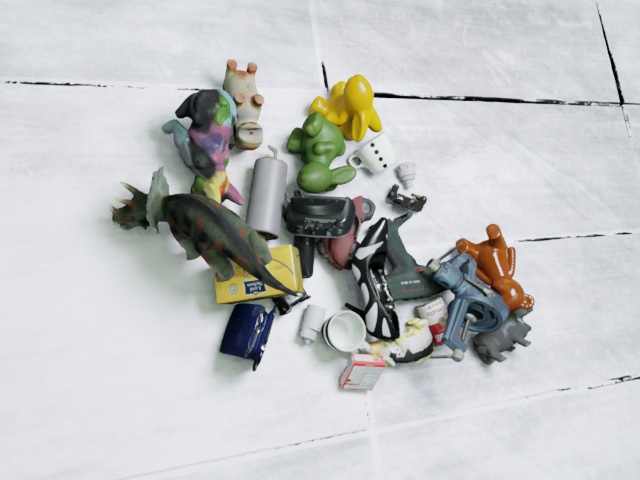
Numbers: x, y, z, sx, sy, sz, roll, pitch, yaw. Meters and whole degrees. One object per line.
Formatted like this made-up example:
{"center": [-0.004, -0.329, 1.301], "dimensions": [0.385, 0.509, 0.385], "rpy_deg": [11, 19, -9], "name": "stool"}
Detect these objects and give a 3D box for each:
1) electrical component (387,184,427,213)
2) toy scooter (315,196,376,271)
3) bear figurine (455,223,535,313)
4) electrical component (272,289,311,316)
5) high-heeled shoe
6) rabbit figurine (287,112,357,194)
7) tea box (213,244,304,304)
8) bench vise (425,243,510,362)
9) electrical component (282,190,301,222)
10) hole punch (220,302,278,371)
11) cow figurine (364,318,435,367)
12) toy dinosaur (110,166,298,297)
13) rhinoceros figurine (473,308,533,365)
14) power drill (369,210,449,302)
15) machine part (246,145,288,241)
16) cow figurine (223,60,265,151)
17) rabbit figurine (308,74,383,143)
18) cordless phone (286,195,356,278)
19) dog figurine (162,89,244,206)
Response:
{"center": [0.210, -0.101, 1.298], "dimensions": [0.102, 0.078, 0.045], "rpy_deg": [22, 95, -9], "name": "electrical component"}
{"center": [0.040, -0.028, 1.212], "dimensions": [0.135, 0.075, 0.184], "rpy_deg": [21, 74, -6], "name": "toy scooter"}
{"center": [0.417, 0.082, 1.279], "dimensions": [0.131, 0.120, 0.196], "rpy_deg": [37, 36, -44], "name": "bear figurine"}
{"center": [-0.081, 0.095, 1.153], "dimensions": [0.075, 0.048, 0.119], "rpy_deg": [-35, 91, -24], "name": "electrical component"}
{"center": [0.140, 0.087, 1.146], "dimensions": [0.086, 0.145, 0.248], "rpy_deg": [-4, 116, -59], "name": "high-heeled shoe"}
{"center": [-0.005, -0.169, 1.210], "dimensions": [0.159, 0.121, 0.170], "rpy_deg": [31, 55, -32], "name": "rabbit figurine"}
{"center": [-0.126, 0.072, 1.092], "dimensions": [0.170, 0.068, 0.098], "rpy_deg": [-11, 79, 9], "name": "tea box"}
{"center": [0.310, 0.147, 1.170], "dimensions": [0.223, 0.129, 0.240], "rpy_deg": [43, 52, -17], "name": "bench vise"}
{"center": [-0.057, -0.065, 1.213], "dimensions": [0.063, 0.021, 0.094], "rpy_deg": [-12, 83, -22], "name": "electrical component"}
{"center": [-0.143, 0.185, 1.079], "dimensions": [0.092, 0.115, 0.142], "rpy_deg": [22, 71, -6], "name": "hole punch"}
{"center": [0.179, 0.244, 1.206], "dimensions": [0.167, 0.068, 0.098], "rpy_deg": [-20, 91, -22], "name": "cow figurine"}
{"center": [-0.216, -0.025, 1.006], "dimensions": [0.405, 0.192, 0.131], "rpy_deg": [19, 66, 30], "name": "toy dinosaur"}
{"center": [0.450, 0.222, 1.310], "dimensions": [0.190, 0.073, 0.112], "rpy_deg": [-32, 79, -22], "name": "rhinoceros figurine"}
{"center": [0.211, 0.039, 1.263], "dimensions": [0.232, 0.086, 0.207], "rpy_deg": [-16, 91, -20], "name": "power drill"}
{"center": [-0.116, -0.089, 1.168], "dimensions": [0.079, 0.079, 0.243], "rpy_deg": [11, 73, -17], "name": "machine part"}
{"center": [-0.170, -0.281, 1.182], "dimensions": [0.085, 0.127, 0.195], "rpy_deg": [-5, 65, -22], "name": "cow figurine"}
{"center": [0.069, -0.302, 1.234], "dimensions": [0.122, 0.173, 0.162], "rpy_deg": [-28, 84, -27], "name": "rabbit figurine"}
{"center": [-0.002, -0.003, 1.152], "dimensions": [0.147, 0.088, 0.184], "rpy_deg": [4, 97, 20], "name": "cordless phone"}
{"center": [-0.216, -0.173, 1.103], "dimensions": [0.108, 0.191, 0.219], "rpy_deg": [-13, 71, -54], "name": "dog figurine"}
